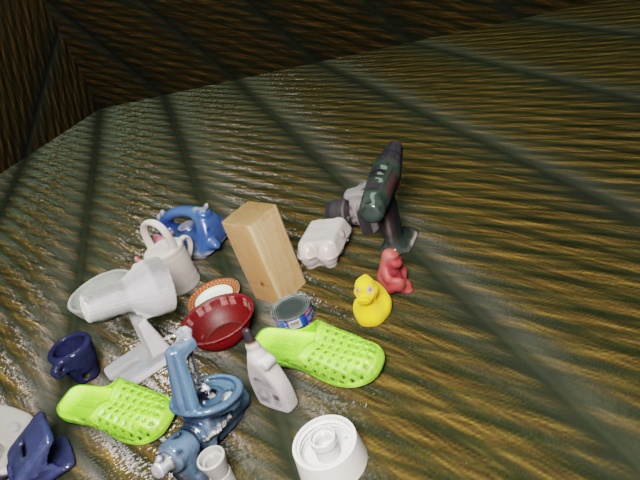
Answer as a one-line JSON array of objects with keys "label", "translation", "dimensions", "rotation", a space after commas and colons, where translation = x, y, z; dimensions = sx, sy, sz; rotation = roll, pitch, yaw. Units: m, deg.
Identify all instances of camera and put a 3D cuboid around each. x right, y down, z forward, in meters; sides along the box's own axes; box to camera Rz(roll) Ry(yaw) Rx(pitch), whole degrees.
[{"label": "camera", "translation": [0.087, -0.088, 1.425], "dimensions": [0.136, 0.101, 0.143], "rotation": [-4, 33, 24]}]

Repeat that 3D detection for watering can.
[{"label": "watering can", "translation": [-0.375, 0.040, 1.382], "dimensions": [0.100, 0.194, 0.173], "rotation": [-9, 31, 17]}]

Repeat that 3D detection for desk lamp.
[{"label": "desk lamp", "translation": [-0.372, 0.163, 1.155], "dimensions": [0.204, 0.214, 0.117], "rotation": [-35, 33, -25]}]

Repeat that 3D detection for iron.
[{"label": "iron", "translation": [-0.368, -0.035, 1.555], "dimensions": [0.257, 0.142, 0.119], "rotation": [-1, 34, 28]}]

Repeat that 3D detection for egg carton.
[{"label": "egg carton", "translation": [0.012, 0.005, 1.344], "dimensions": [0.107, 0.069, 0.150], "rotation": [-5, 33, 23]}]

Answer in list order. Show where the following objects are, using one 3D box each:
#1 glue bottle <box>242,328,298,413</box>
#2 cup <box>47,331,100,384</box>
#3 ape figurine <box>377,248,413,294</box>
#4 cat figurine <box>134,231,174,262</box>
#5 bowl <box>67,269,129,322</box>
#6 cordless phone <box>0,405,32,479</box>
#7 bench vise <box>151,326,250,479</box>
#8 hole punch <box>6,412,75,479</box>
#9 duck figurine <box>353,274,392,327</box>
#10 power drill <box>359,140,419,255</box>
[{"label": "glue bottle", "translation": [-0.094, 0.213, 0.954], "dimensions": [0.077, 0.173, 0.037], "rotation": [7, 39, 38]}, {"label": "cup", "translation": [-0.506, 0.261, 1.188], "dimensions": [0.091, 0.095, 0.118], "rotation": [-11, 31, 13]}, {"label": "ape figurine", "translation": [0.147, 0.059, 1.154], "dimensions": [0.075, 0.092, 0.078], "rotation": [2, 36, 32]}, {"label": "cat figurine", "translation": [-0.419, 0.037, 1.489], "dimensions": [0.128, 0.118, 0.067], "rotation": [-31, 32, -20]}, {"label": "bowl", "translation": [-0.522, 0.148, 1.406], "dimensions": [0.167, 0.075, 0.167], "rotation": [-14, 30, 9]}, {"label": "cordless phone", "translation": [-0.614, 0.335, 1.036], "dimensions": [0.094, 0.185, 0.147], "rotation": [-17, 30, 4]}, {"label": "bench vise", "translation": [-0.192, 0.257, 0.889], "dimensions": [0.121, 0.220, 0.207], "rotation": [-12, 31, 12]}, {"label": "hole punch", "translation": [-0.499, 0.374, 1.002], "dimensions": [0.101, 0.091, 0.108], "rotation": [-33, 33, -23]}, {"label": "duck figurine", "translation": [0.095, 0.106, 1.113], "dimensions": [0.077, 0.086, 0.104], "rotation": [-7, 32, 19]}, {"label": "power drill", "translation": [0.155, -0.082, 1.266], "dimensions": [0.075, 0.209, 0.230], "rotation": [-2, 34, 27]}]
